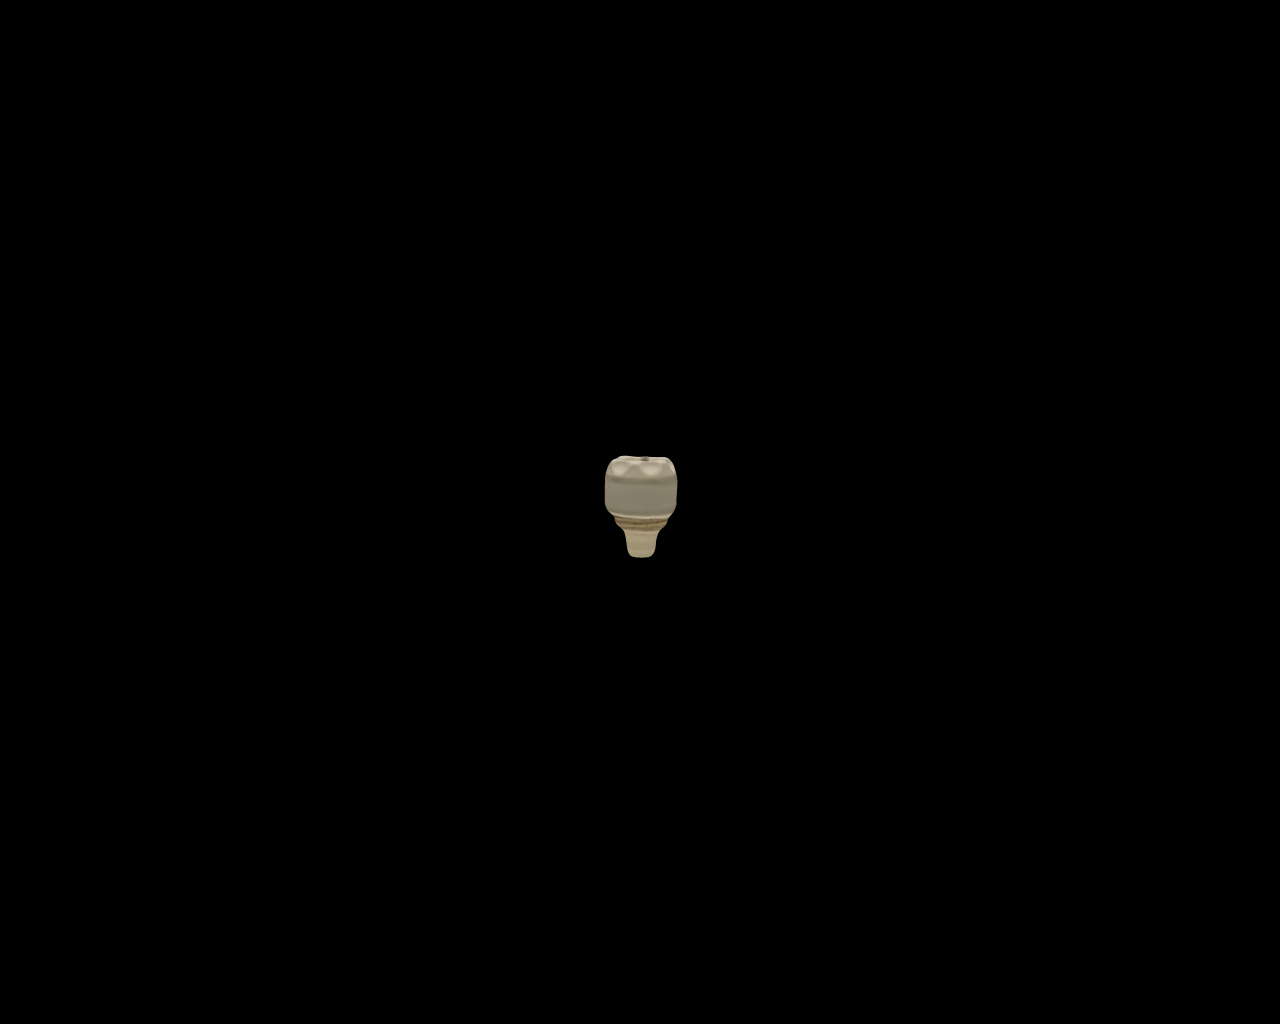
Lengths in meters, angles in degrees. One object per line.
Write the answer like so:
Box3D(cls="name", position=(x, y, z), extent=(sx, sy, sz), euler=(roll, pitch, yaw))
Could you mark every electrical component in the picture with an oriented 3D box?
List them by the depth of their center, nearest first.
Box3D(cls="electrical component", position=(0.001, -0.003, 0.650), extent=(0.043, 0.062, 0.043), euler=(0, 9, 0))
